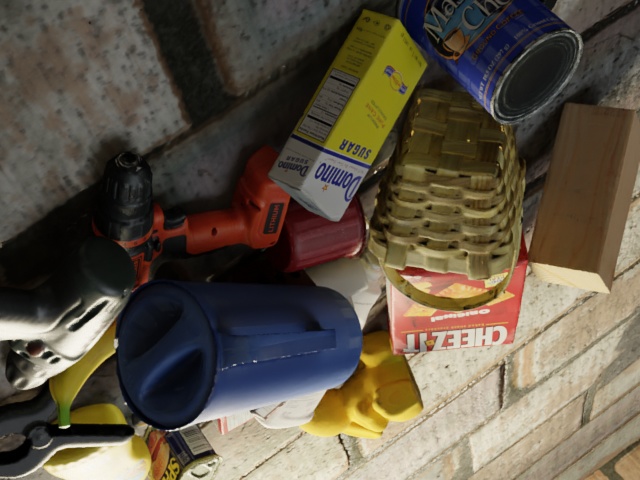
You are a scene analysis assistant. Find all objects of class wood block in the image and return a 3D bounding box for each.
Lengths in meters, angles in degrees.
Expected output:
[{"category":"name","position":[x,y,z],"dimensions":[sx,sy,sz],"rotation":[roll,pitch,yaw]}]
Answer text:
[{"category":"wood block","position":[0.324,-0.051,1.295],"dimensions":[0.090,0.090,0.206],"rotation":[37,66,-61]}]

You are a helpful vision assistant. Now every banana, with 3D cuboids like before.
[{"category":"banana","position":[-0.193,0.102,1.048],"dimensions":[0.197,0.069,0.037],"rotation":[-35,-170,-28]}]

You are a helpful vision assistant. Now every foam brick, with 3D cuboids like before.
[{"category":"foam brick","position":[-0.053,0.056,1.155],"dimensions":[0.078,0.053,0.051],"rotation":[-11,140,-41]}]

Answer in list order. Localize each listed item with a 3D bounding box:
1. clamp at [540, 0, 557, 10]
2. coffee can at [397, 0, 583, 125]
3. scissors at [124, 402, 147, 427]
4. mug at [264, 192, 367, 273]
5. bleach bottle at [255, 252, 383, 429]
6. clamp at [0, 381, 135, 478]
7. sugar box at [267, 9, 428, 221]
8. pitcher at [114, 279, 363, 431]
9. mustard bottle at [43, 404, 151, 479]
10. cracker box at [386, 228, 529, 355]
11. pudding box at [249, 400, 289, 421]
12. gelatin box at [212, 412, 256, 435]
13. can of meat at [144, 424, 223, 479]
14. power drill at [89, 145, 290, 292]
[{"category":"clamp","position":[0.222,-0.264,1.041],"dimensions":[0.164,0.036,0.210],"rotation":[-16,146,-37]},{"category":"coffee can","position":[0.151,-0.187,0.960],"dimensions":[0.102,0.140,0.103],"rotation":[-28,149,-19]},{"category":"scissors","position":[-0.192,0.187,1.160],"dimensions":[0.096,0.016,0.201],"rotation":[-18,164,20]},{"category":"mug","position":[-0.012,-0.026,1.062],"dimensions":[0.081,0.093,0.117],"rotation":[-17,123,-27]},{"category":"bleach bottle","position":[0.007,0.120,1.305],"dimensions":[0.102,0.068,0.251],"rotation":[0,130,-53]},{"category":"clamp","position":[-0.274,0.194,1.073],"dimensions":[0.171,0.039,0.120],"rotation":[-33,112,-5]},{"category":"sugar box","position":[0.028,-0.110,0.966],"dimensions":[0.176,0.048,0.093],"rotation":[-63,151,-6]},{"category":"pitcher","position":[-0.060,0.101,1.017],"dimensions":[0.242,0.149,0.145],"rotation":[0,127,-51]},{"category":"mustard bottle","position":[-0.242,0.250,1.200],"dimensions":[0.096,0.058,0.191],"rotation":[-27,149,-7]},{"category":"cracker box","position":[0.165,0.063,1.326],"dimensions":[0.164,0.072,0.214],"rotation":[-5,146,2]},{"category":"pudding box","position":[-0.063,0.130,1.185],"dimensions":[0.090,0.114,0.039],"rotation":[-41,148,0]},{"category":"gelatin box","position":[-0.085,0.178,1.239],"dimensions":[0.089,0.030,0.073],"rotation":[-27,147,-20]},{"category":"can of meat","position":[-0.170,0.261,1.274],"dimensions":[0.057,0.084,0.102],"rotation":[-12,141,-39]},{"category":"power drill","position":[-0.118,-0.027,0.964],"dimensions":[0.187,0.057,0.185],"rotation":[-18,148,-28]}]
